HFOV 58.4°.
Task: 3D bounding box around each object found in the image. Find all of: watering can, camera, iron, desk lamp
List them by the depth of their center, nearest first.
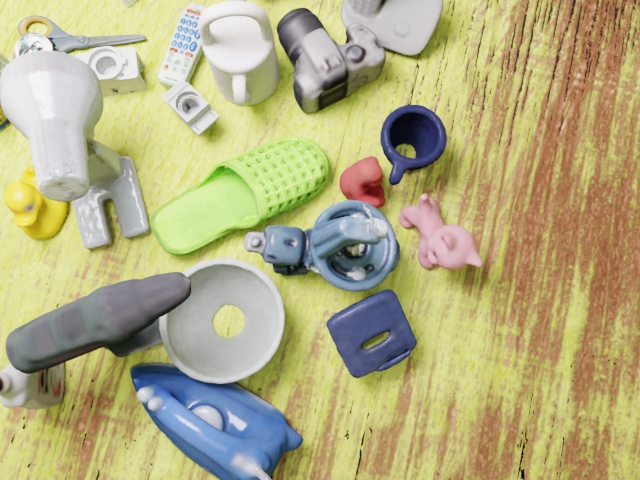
[{"bbox_3d":[-0.154,0.234,0.732,0.258,0.141,0.119,30,81,4],"label":"iron"},{"bbox_3d":[-0.316,-0.111,0.753,0.118,0.213,0.203,-18,81,-4],"label":"desk lamp"},{"bbox_3d":[-0.115,-0.279,0.795,0.101,0.194,0.173,-25,81,-5],"label":"watering can"},{"bbox_3d":[0.007,-0.284,0.845,0.143,0.101,0.137,-30,82,-6],"label":"camera"}]

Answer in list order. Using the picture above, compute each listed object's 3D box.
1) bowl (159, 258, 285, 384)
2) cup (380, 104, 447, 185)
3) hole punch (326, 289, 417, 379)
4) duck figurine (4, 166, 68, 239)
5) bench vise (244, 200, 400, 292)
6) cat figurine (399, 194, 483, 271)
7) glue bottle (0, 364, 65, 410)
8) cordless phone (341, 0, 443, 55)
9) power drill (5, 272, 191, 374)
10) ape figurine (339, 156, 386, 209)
[{"bbox_3d":[-0.129,0.111,0.788,0.167,0.075,0.167,0,80,-1],"label":"bowl"},{"bbox_3d":[0.123,-0.123,0.822,0.091,0.095,0.118,23,81,3],"label":"cup"},{"bbox_3d":[0.073,0.128,0.780,0.109,0.091,0.101,-28,82,-5],"label":"hole punch"},{"bbox_3d":[-0.408,-0.059,0.807,0.077,0.086,0.104,-4,80,-1],"label":"duck figurine"},{"bbox_3d":[0.010,0.014,0.733,0.207,0.220,0.121,-16,81,-3],"label":"bench vise"},{"bbox_3d":[0.168,-0.007,0.791,0.067,0.118,0.128,-26,81,-5],"label":"cat figurine"},{"bbox_3d":[-0.375,0.179,0.722,0.037,0.173,0.078,-7,80,-2],"label":"glue bottle"},{"bbox_3d":[0.108,-0.359,0.817,0.147,0.185,0.094,23,81,3],"label":"cordless phone"},{"bbox_3d":[-0.253,0.101,0.720,0.229,0.208,0.075,-22,81,-4],"label":"power drill"},{"bbox_3d":[0.067,-0.086,0.816,0.076,0.092,0.078,20,80,3],"label":"ape figurine"}]
